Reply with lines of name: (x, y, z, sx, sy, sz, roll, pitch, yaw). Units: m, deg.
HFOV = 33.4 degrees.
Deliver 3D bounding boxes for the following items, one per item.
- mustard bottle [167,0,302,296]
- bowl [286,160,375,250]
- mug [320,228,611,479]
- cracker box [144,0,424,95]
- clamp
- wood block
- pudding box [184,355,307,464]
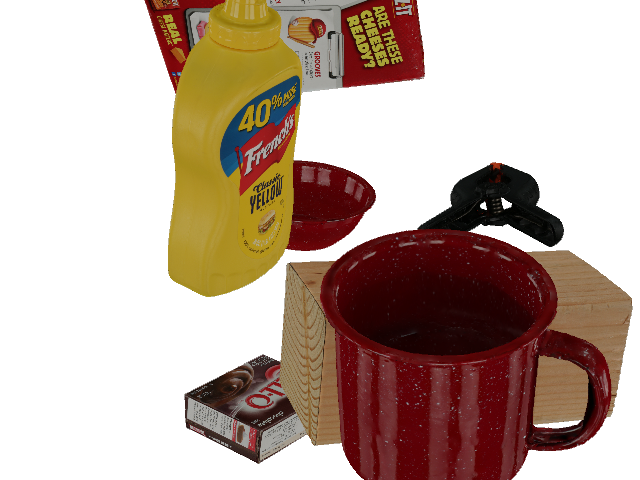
mustard bottle: (-0.049, -0.065, 0.640, 0.058, 0.192, 0.096, 26, 39, 26)
bowl: (-0.022, -0.033, 1.175, 0.162, 0.055, 0.162, 4, 27, -2)
mug: (0.059, 0.055, 0.437, 0.117, 0.081, 0.093, 8, 33, 17)
cracker box: (-0.031, -0.202, 0.868, 0.214, 0.072, 0.164, -6, -45, 8)
clamp: (0.161, -0.030, 0.936, 0.120, 0.039, 0.171, 6, 27, 20)
wood block: (0.086, 0.066, 0.701, 0.205, 0.091, 0.090, -2, 22, -17)
pudding box: (-0.053, 0.149, 0.959, 0.090, 0.039, 0.113, 17, 26, 33)
